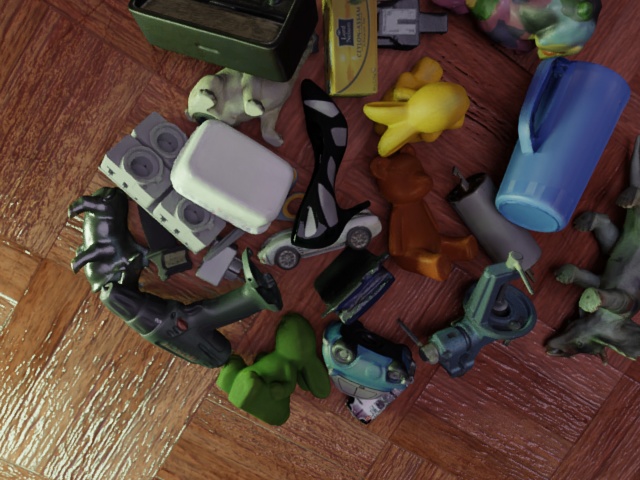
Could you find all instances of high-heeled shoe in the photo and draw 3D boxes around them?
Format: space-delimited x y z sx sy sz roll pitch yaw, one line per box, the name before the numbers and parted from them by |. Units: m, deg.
high-heeled shoe | -0.020 -0.111 0.800 0.145 0.086 0.248 -23 85 -21

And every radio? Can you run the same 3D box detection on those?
radio | -0.123 -0.305 0.720 0.230 0.073 0.131 21 72 15

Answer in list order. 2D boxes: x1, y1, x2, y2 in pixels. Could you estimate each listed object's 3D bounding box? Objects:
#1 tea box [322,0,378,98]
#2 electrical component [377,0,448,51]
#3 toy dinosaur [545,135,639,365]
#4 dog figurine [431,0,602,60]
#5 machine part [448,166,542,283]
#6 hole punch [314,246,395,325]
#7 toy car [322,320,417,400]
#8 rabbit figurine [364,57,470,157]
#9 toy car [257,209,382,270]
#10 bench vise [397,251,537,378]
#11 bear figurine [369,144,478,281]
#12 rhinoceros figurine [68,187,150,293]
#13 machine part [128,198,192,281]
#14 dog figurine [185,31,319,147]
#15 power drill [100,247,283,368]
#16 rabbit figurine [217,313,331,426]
tea box | 0.043 -0.299 0.795 0.068 0.098 0.169 -2 103 -8
electrical component | 0.132 -0.332 0.826 0.119 0.048 0.074 -6 102 -8
toy dinosaur | 0.530 0.041 0.926 0.192 0.131 0.404 27 91 -24
dog figurine | 0.270 -0.351 0.783 0.219 0.192 0.108 13 105 -26
machine part | 0.291 -0.025 0.893 0.079 0.079 0.243 -41 102 1
hole punch | 0.065 0.079 0.864 0.142 0.116 0.092 -42 112 1
toy car | 0.071 0.205 0.879 0.162 0.109 0.102 24 109 6
rabbit figurine | 0.146 -0.196 0.791 0.162 0.173 0.121 -23 107 -8
toy car | -0.002 -0.003 0.855 0.202 0.073 0.056 -15 106 -6
bench vise | 0.263 0.114 0.871 0.224 0.129 0.240 -8 136 -14
bear figurine | 0.159 -0.050 0.848 0.120 0.132 0.195 -23 111 -40
rhinoceros figurine | -0.317 0.014 0.818 0.112 0.073 0.190 -11 100 -17
machine part | -0.242 -0.011 0.824 0.039 0.084 0.138 -18 95 29
dog figurine | -0.102 -0.249 0.799 0.172 0.121 0.190 12 69 12
power drill | -0.173 0.097 0.799 0.207 0.086 0.231 -33 129 4
rabbit figurine | -0.055 0.207 0.869 0.159 0.121 0.170 37 79 -17
